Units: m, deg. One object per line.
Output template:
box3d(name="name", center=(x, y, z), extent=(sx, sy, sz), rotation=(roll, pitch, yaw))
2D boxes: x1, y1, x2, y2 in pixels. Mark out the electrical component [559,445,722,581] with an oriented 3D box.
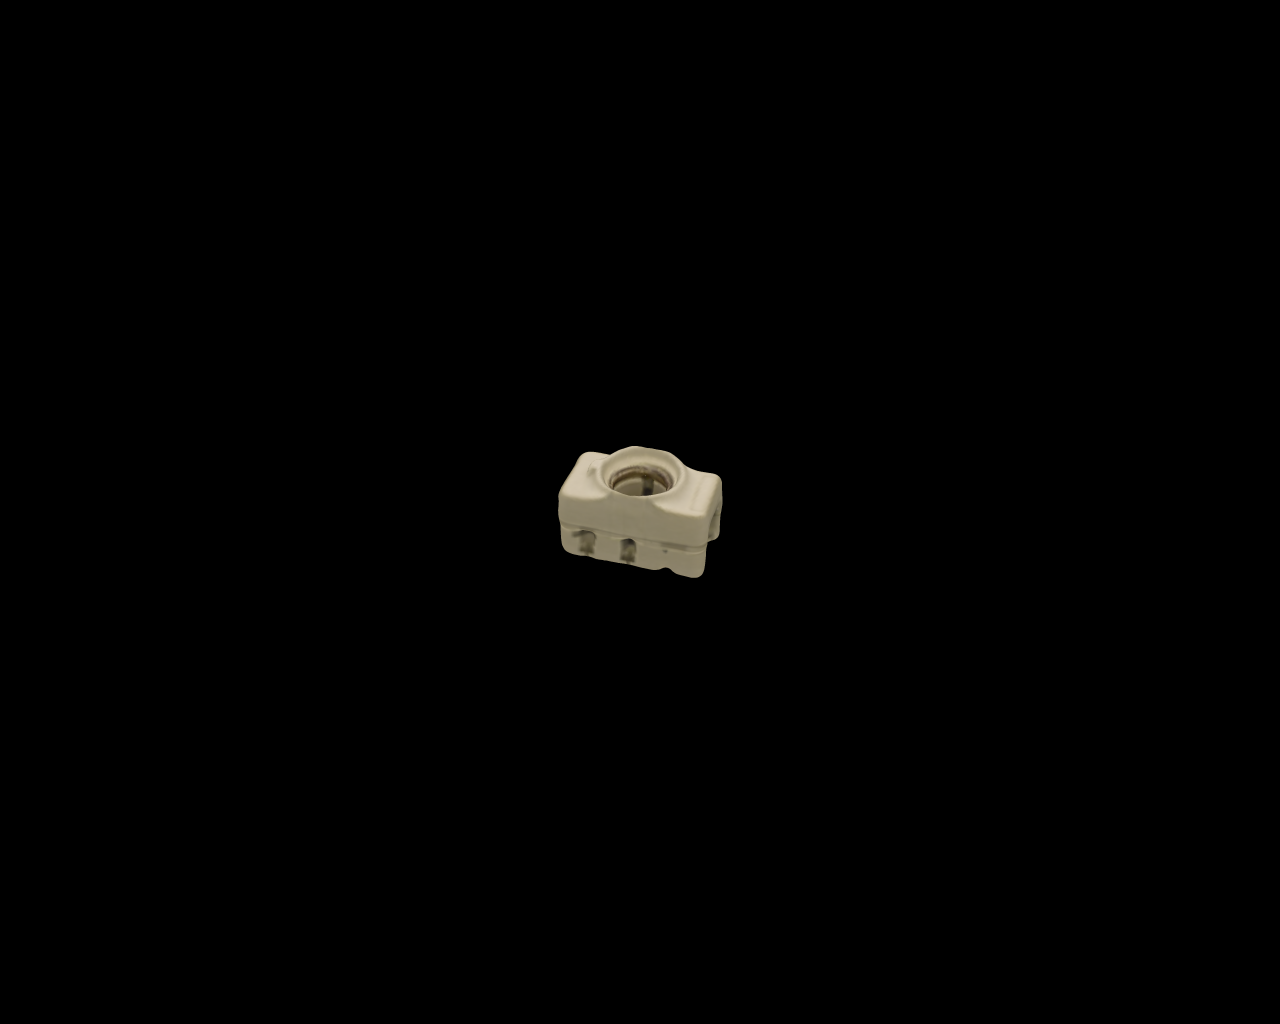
box3d(name="electrical component", center=(0.001, -0.003, 0.650), extent=(0.089, 0.055, 0.050), rotation=(11, 40, 13))
